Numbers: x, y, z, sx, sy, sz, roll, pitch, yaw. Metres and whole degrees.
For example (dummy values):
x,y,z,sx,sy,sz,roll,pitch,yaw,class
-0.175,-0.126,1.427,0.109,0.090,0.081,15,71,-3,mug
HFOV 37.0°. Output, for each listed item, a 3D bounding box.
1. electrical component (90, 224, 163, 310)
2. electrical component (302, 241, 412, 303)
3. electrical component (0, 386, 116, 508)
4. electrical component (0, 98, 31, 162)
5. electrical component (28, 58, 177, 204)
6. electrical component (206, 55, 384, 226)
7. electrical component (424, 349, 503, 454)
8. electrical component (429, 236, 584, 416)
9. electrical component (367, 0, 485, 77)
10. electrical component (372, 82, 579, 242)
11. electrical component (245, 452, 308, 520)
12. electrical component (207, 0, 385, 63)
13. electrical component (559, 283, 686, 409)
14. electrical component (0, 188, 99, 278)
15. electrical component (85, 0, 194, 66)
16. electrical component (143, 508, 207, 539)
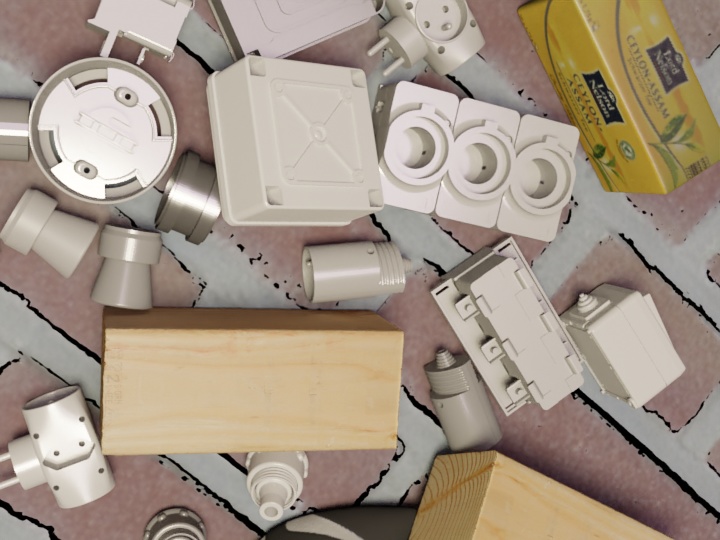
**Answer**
x,y,z,sx,sy,sz,roll,pitch,yaw,class
-0.167,-0.003,0.772,0.045,0.045,0.055,9,93,-15,electrical component
0.000,0.000,0.817,0.081,0.043,0.043,-5,97,-14,electrical component
-0.226,0.133,0.772,0.079,0.043,0.077,-20,100,-12,electrical component
-0.268,-0.098,0.736,0.081,0.043,0.043,2,95,-15,electrical component
-0.178,-0.096,0.749,0.099,0.064,0.099,-2,96,-15,electrical component
-0.045,-0.088,0.758,0.109,0.056,0.108,-2,80,-40,electrical component
0.079,0.100,0.848,0.043,0.043,0.081,-24,102,-11,electrical component
0.121,0.046,0.843,0.079,0.063,0.121,-34,103,-9,electrical component
0.041,-0.178,0.808,0.079,0.044,0.077,-40,104,-8,electrical component
0.082,-0.081,0.820,0.150,0.062,0.089,12,93,-16,electrical component
-0.064,0.160,0.804,0.048,0.062,0.048,0,118,1,electrical component
-0.049,-0.199,0.775,0.113,0.057,0.078,-26,101,-11,electrical component
0.210,0.053,0.868,0.061,0.062,0.096,-36,103,-9,electrical component
-0.219,-0.026,0.756,0.055,0.045,0.045,31,88,-16,electrical component
-0.155,-0.181,0.758,0.064,0.042,0.081,22,91,-19,electrical component
-0.134,0.207,0.794,0.048,0.062,0.048,-2,96,-15,electrical component
